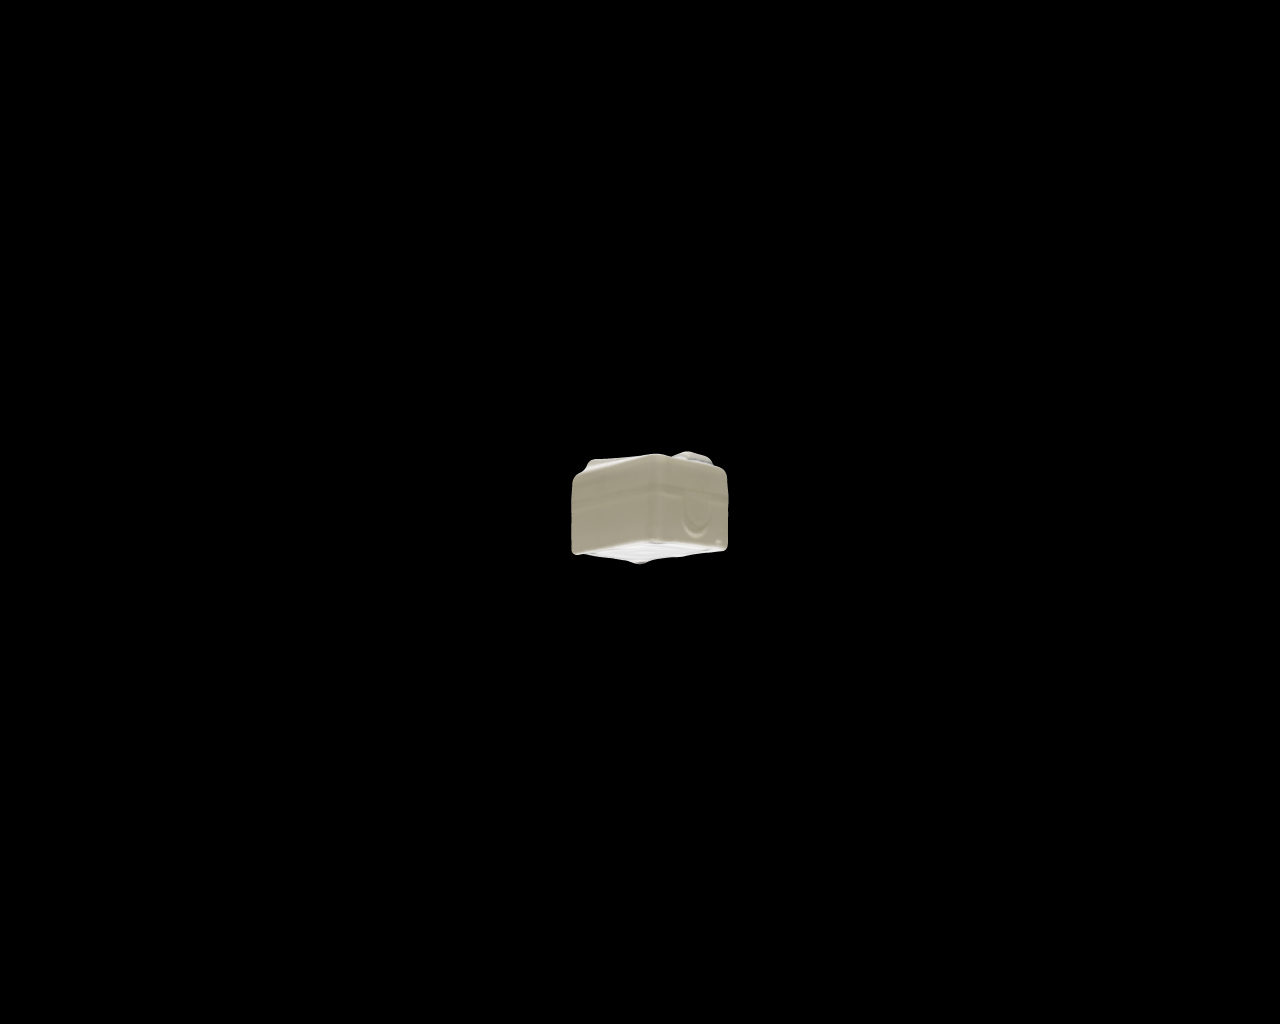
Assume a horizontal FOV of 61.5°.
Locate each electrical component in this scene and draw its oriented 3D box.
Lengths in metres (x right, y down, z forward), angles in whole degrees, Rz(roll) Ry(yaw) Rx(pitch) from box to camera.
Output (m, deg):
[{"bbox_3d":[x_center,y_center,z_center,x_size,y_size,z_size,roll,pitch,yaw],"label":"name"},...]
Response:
[{"bbox_3d":[0.001,-0.003,0.650,0.062,0.061,0.096,10,-14,-42],"label":"electrical component"}]
